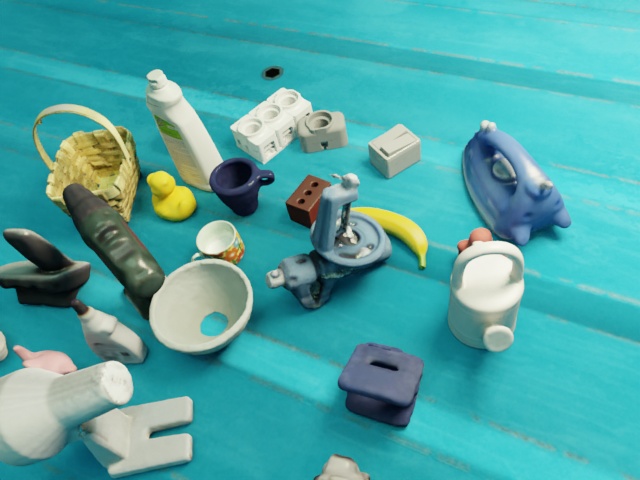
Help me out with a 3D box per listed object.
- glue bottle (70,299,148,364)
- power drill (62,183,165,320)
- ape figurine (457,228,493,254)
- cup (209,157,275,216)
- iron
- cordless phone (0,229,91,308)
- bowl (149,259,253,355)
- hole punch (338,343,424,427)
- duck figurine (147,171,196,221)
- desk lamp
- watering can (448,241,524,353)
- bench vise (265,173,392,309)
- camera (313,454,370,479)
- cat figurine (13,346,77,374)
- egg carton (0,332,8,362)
[{"bbox_3d":[-0.329,0.137,0.870,0.078,0.173,0.037,0,54,11],"label":"glue bottle"},{"bbox_3d":[-0.313,0.031,0.922,0.076,0.209,0.228,-40,57,-18],"label":"power drill"},{"bbox_3d":[0.252,0.016,0.899,0.077,0.092,0.076,29,64,28],"label":"ape figurine"},{"bbox_3d":[-0.134,-0.092,1.051,0.117,0.095,0.091,-6,53,7],"label":"cup"},{"bbox_3d":[0.310,-0.121,0.959,0.118,0.142,0.257,-22,53,-6],"label":"iron"},{"bbox_3d":[-0.495,0.031,0.972,0.147,0.185,0.094,-2,54,10],"label":"cordless phone"},{"bbox_3d":[-0.182,0.117,0.918,0.167,0.075,0.167,-5,53,7],"label":"bowl"},{"bbox_3d":[0.085,0.191,0.802,0.108,0.091,0.101,11,57,18],"label":"hole punch"},{"bbox_3d":[-0.287,-0.090,1.085,0.104,0.086,0.078,32,65,29],"label":"duck figurine"},{"bbox_3d":[-0.301,0.235,0.766,0.203,0.214,0.118,-13,53,2],"label":"desk lamp"},{"bbox_3d":[0.234,0.072,0.797,0.101,0.194,0.172,-23,53,-6],"label":"watering can"},{"bbox_3d":[0.016,0.009,0.869,0.121,0.220,0.208,35,67,30],"label":"bench vise"},{"bbox_3d":[0.053,0.344,0.689,0.136,0.101,0.143,8,56,17],"label":"camera"},{"bbox_3d":[-0.418,0.198,0.876,0.127,0.118,0.067,23,61,25],"label":"cat figurine"},{"bbox_3d":[-0.599,0.173,0.959,0.150,0.069,0.107,26,62,26],"label":"egg carton"}]
